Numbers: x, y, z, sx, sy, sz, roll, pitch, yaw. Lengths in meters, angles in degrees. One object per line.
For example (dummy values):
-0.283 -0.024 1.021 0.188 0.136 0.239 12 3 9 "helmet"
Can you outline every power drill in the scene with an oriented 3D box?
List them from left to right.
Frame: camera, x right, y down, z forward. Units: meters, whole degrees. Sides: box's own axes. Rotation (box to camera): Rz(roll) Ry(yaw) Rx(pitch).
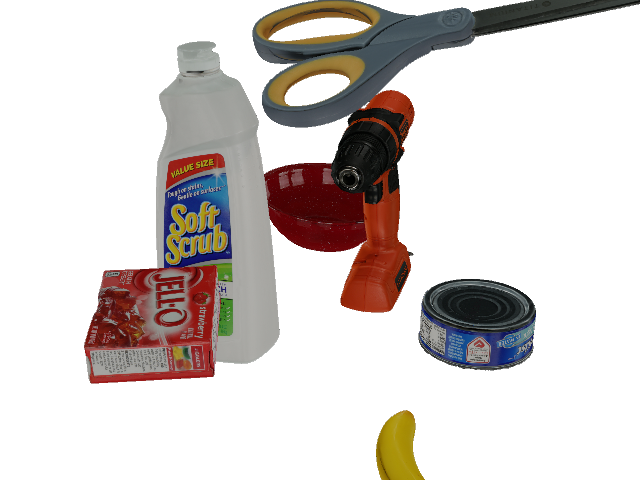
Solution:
0.050 -0.030 0.998 0.057 0.188 0.184 8 28 15 "power drill"

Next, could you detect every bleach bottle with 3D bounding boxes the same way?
-0.090 -0.030 0.837 0.103 0.251 0.068 8 27 26 "bleach bottle"

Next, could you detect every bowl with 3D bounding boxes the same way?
0.005 -0.032 1.195 0.162 0.055 0.162 4 27 -2 "bowl"

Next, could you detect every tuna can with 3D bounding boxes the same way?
0.117 0.061 0.794 0.086 0.034 0.086 1 24 -1 "tuna can"

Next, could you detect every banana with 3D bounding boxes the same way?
0.089 0.226 1.037 0.069 0.037 0.198 9 22 -21 "banana"

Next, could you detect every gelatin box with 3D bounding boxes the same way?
-0.099 0.048 0.646 0.073 0.030 0.089 -3 29 0 "gelatin box"

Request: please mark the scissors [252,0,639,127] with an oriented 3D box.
0.055 -0.092 0.527 0.202 0.096 0.016 4 -37 21 "scissors"
